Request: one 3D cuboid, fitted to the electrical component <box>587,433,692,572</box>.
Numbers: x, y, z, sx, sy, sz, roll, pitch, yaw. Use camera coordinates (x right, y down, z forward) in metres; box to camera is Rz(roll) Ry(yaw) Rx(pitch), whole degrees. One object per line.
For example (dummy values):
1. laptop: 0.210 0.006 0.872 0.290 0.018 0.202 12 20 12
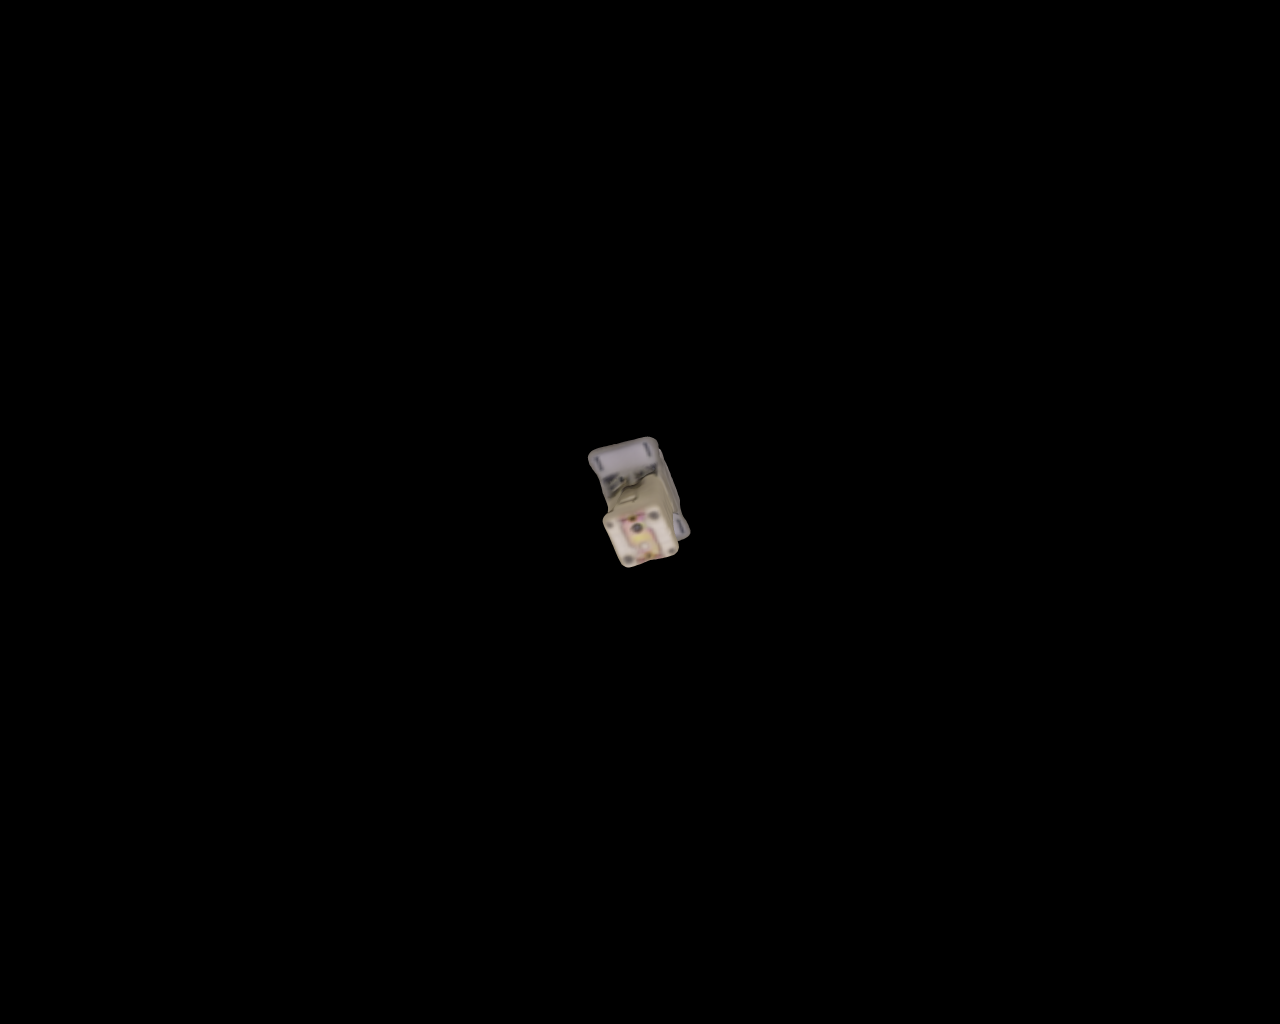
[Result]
1. electrical component: 0.001 -0.003 0.650 0.042 0.081 0.064 -15 36 11
